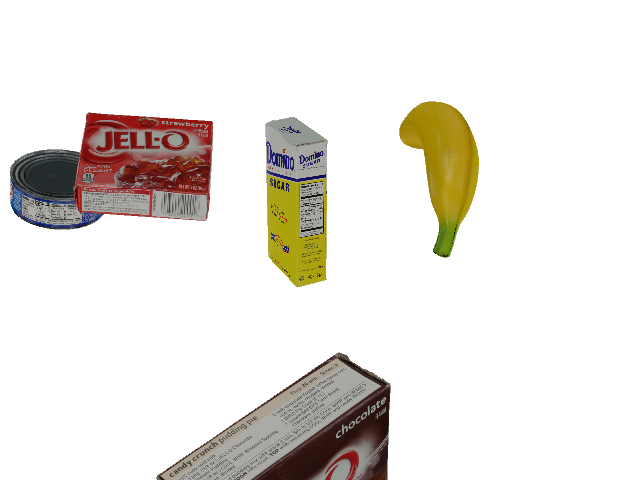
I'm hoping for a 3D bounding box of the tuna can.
[{"bbox_3d":[-0.230,-0.045,0.943,0.086,0.034,0.086,8,32,-5],"label":"tuna can"}]

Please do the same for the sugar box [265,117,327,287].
[{"bbox_3d":[-0.029,-0.045,1.238,0.048,0.176,0.093,-13,27,-22],"label":"sugar box"}]

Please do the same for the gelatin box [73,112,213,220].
[{"bbox_3d":[-0.119,-0.052,0.726,0.089,0.073,0.030,4,-43,-7],"label":"gelatin box"}]

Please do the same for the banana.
[{"bbox_3d":[0.084,-0.066,0.785,0.037,0.070,0.198,26,26,-15],"label":"banana"}]

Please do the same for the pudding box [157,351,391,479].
[{"bbox_3d":[-0.018,0.117,0.488,0.039,0.090,0.113,30,47,34],"label":"pudding box"}]
